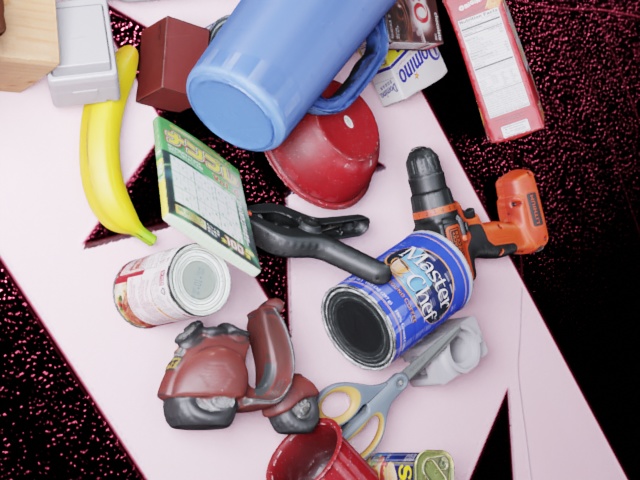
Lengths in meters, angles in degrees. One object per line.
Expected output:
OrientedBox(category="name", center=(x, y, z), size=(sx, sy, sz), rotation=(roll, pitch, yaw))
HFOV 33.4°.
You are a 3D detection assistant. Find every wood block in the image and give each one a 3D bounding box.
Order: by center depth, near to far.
OrientedBox(category="wood block", center=(-0.331, -0.183, 0.878), size=(0.205, 0.090, 0.091), rotation=(0, 80, -39))

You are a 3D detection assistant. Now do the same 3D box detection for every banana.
OrientedBox(category="banana", center=(-0.196, -0.091, 1.005), size=(0.069, 0.037, 0.198), rotation=(3, 79, -52))

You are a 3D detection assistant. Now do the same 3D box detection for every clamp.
OrientedBox(category="clamp", center=(-0.007, 0.001, 1.095), size=(0.171, 0.120, 0.039), rotation=(5, 114, -24))

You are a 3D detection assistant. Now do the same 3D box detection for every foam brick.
OrientedBox(category="foam brick", center=(-0.144, -0.172, 1.051), size=(0.051, 0.053, 0.078), rotation=(13, 73, -37))

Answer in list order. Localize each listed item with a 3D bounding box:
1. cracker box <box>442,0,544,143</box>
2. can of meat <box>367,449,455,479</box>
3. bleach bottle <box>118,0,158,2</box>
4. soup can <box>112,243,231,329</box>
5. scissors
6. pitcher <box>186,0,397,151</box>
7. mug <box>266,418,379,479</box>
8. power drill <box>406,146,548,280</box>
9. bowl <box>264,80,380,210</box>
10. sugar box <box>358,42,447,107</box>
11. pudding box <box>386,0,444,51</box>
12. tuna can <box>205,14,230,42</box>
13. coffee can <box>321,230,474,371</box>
OrientedBox(category="cracker box", center=(0.207, -0.228, 1.291), size=(0.164, 0.072, 0.214), rotation=(-36, 107, -75))
OrientedBox(category="can of meat", center=(0.094, 0.274, 1.133), size=(0.057, 0.084, 0.102), rotation=(9, 75, -38))
OrientedBox(category="bleach bottle", center=(-0.165, -0.275, 1.050), size=(0.250, 0.068, 0.102), rotation=(-28, 101, -36))
OrientedBox(category="soup can", center=(-0.137, 0.043, 0.981), size=(0.068, 0.102, 0.068), rotation=(9, 75, -38))
OrientedBox(category="scissors", center=(0.066, 0.148, 1.148), size=(0.096, 0.016, 0.201), rotation=(40, 74, -16))
OrientedBox(category="pitcher", center=(-0.020, -0.197, 1.051), size=(0.149, 0.145, 0.242), rotation=(30, 61, 4))
OrientedBox(category="mug", center=(0.006, 0.246, 1.057), size=(0.081, 0.093, 0.117), rotation=(49, 24, -26))
OrientedBox(category="power drill", center=(0.187, -0.034, 1.291), size=(0.187, 0.057, 0.184), rotation=(-15, 94, -37))
OrientedBox(category="bowl", center=(0.012, -0.116, 1.145), size=(0.161, 0.055, 0.162), rotation=(20, 56, -34))
OrientedBox(category="sugar box", center=(0.079, -0.255, 1.254), size=(0.093, 0.048, 0.176), rotation=(-35, 102, -38))
OrientedBox(category="pudding box", center=(0.090, -0.273, 1.209), size=(0.089, 0.039, 0.113), rotation=(-8, 89, -40))
OrientedBox(category="tuna can", center=(-0.090, -0.189, 1.110), size=(0.085, 0.034, 0.086), rotation=(9, 75, -38))
OrientedBox(category="coffee can", center=(0.084, 0.064, 1.156), size=(0.140, 0.103, 0.103), rotation=(-32, 101, -38))
